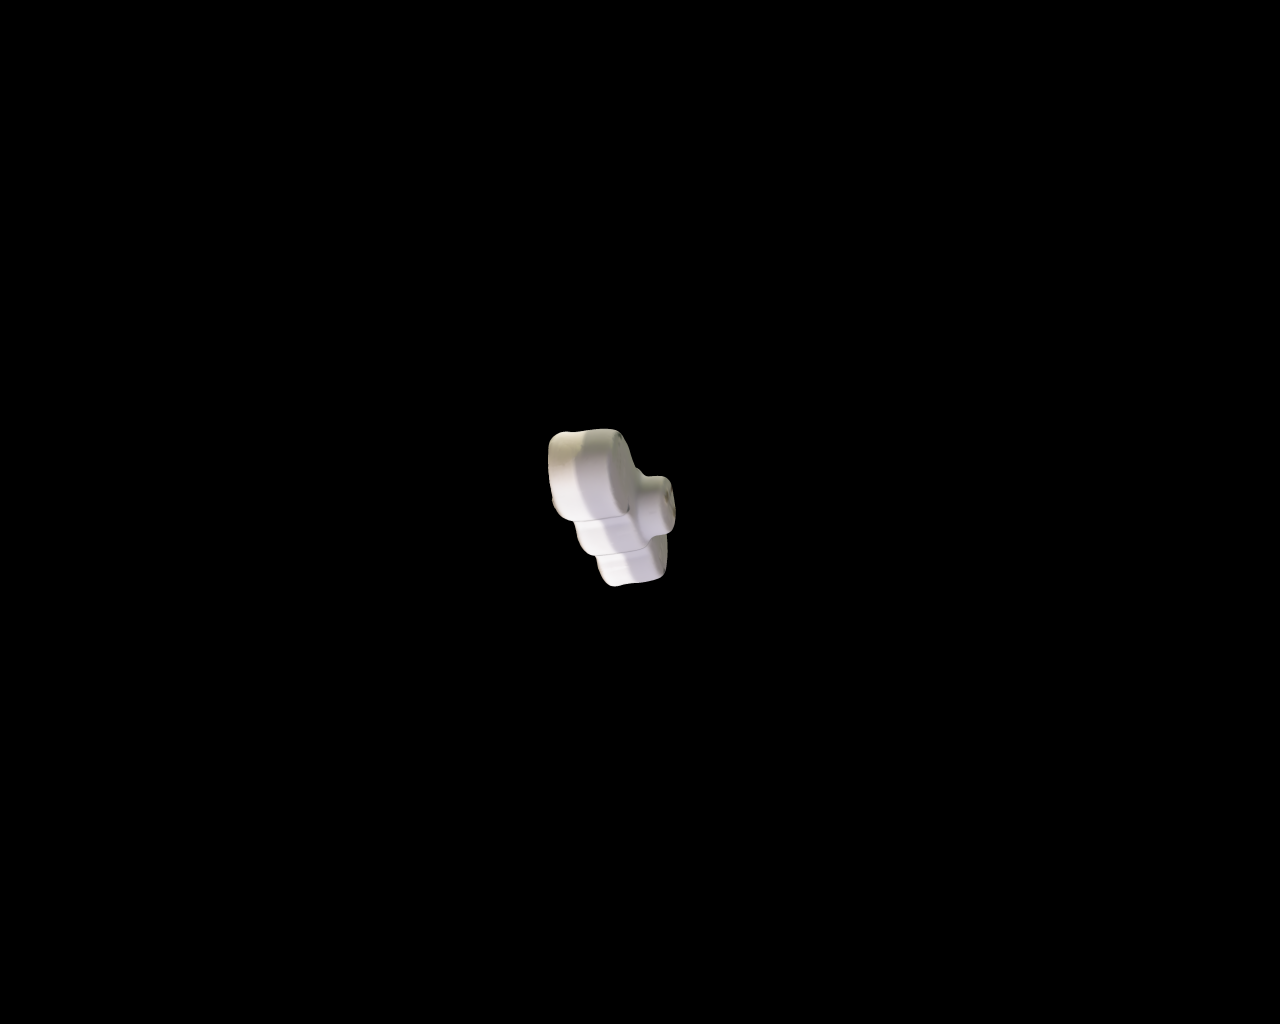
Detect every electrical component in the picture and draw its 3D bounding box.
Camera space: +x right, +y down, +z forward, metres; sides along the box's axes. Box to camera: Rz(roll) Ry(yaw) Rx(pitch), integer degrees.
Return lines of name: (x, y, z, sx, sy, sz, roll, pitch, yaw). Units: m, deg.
electrical component: (0.001, -0.003, 0.650, 0.074, 0.052, 0.138, -8, -31, 13)
